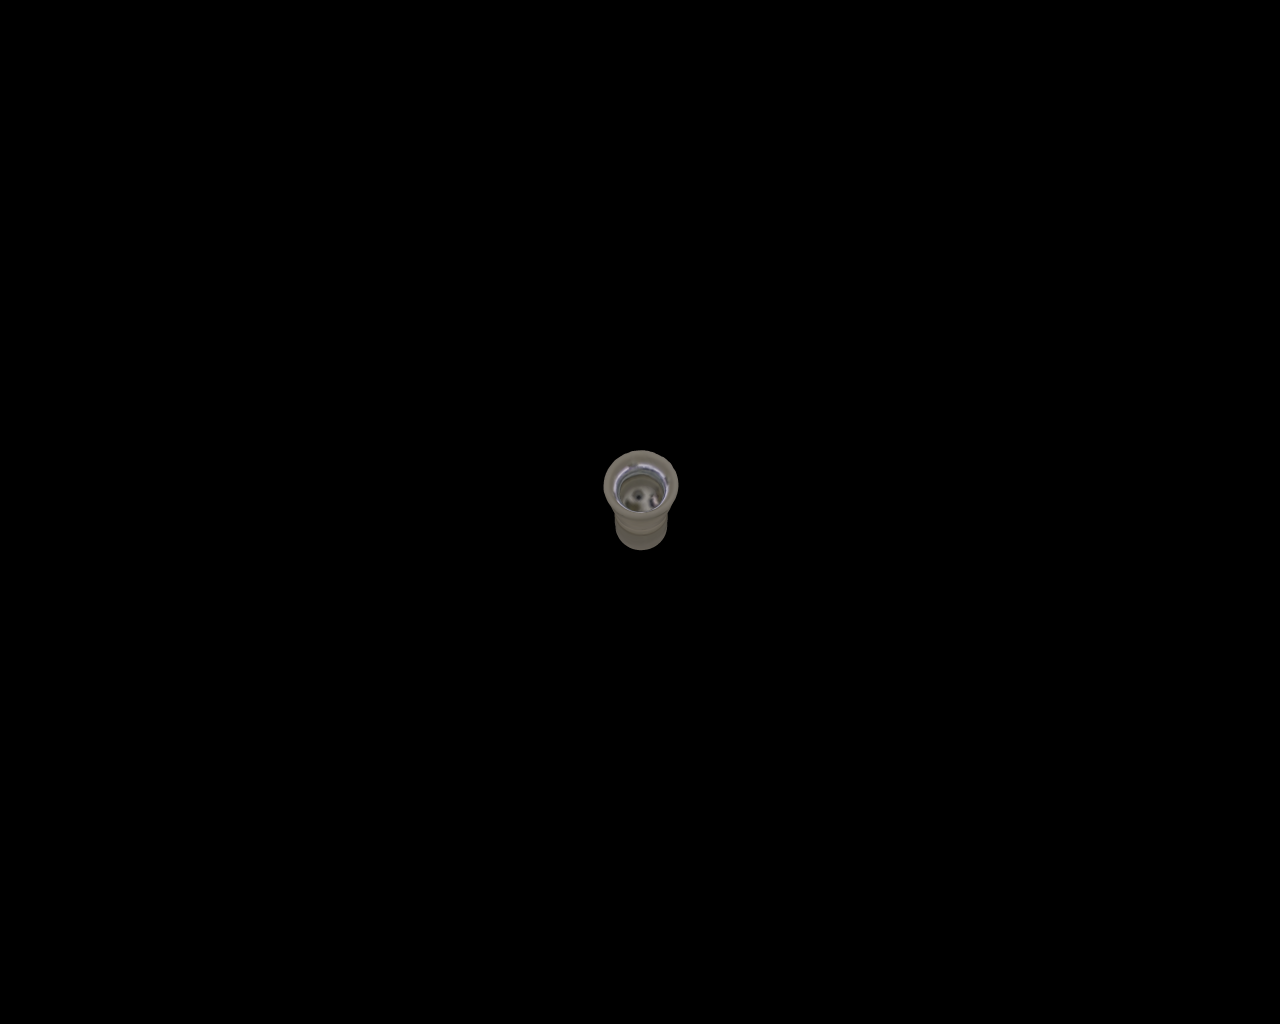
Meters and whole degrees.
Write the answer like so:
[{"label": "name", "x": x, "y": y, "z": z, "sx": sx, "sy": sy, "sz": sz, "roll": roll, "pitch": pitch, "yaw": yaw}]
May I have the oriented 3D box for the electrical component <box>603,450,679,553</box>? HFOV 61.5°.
[{"label": "electrical component", "x": 0.001, "y": -0.003, "z": 0.650, "sx": 0.044, "sy": 0.044, "sz": 0.065, "roll": 0, "pitch": -27, "yaw": 0}]
